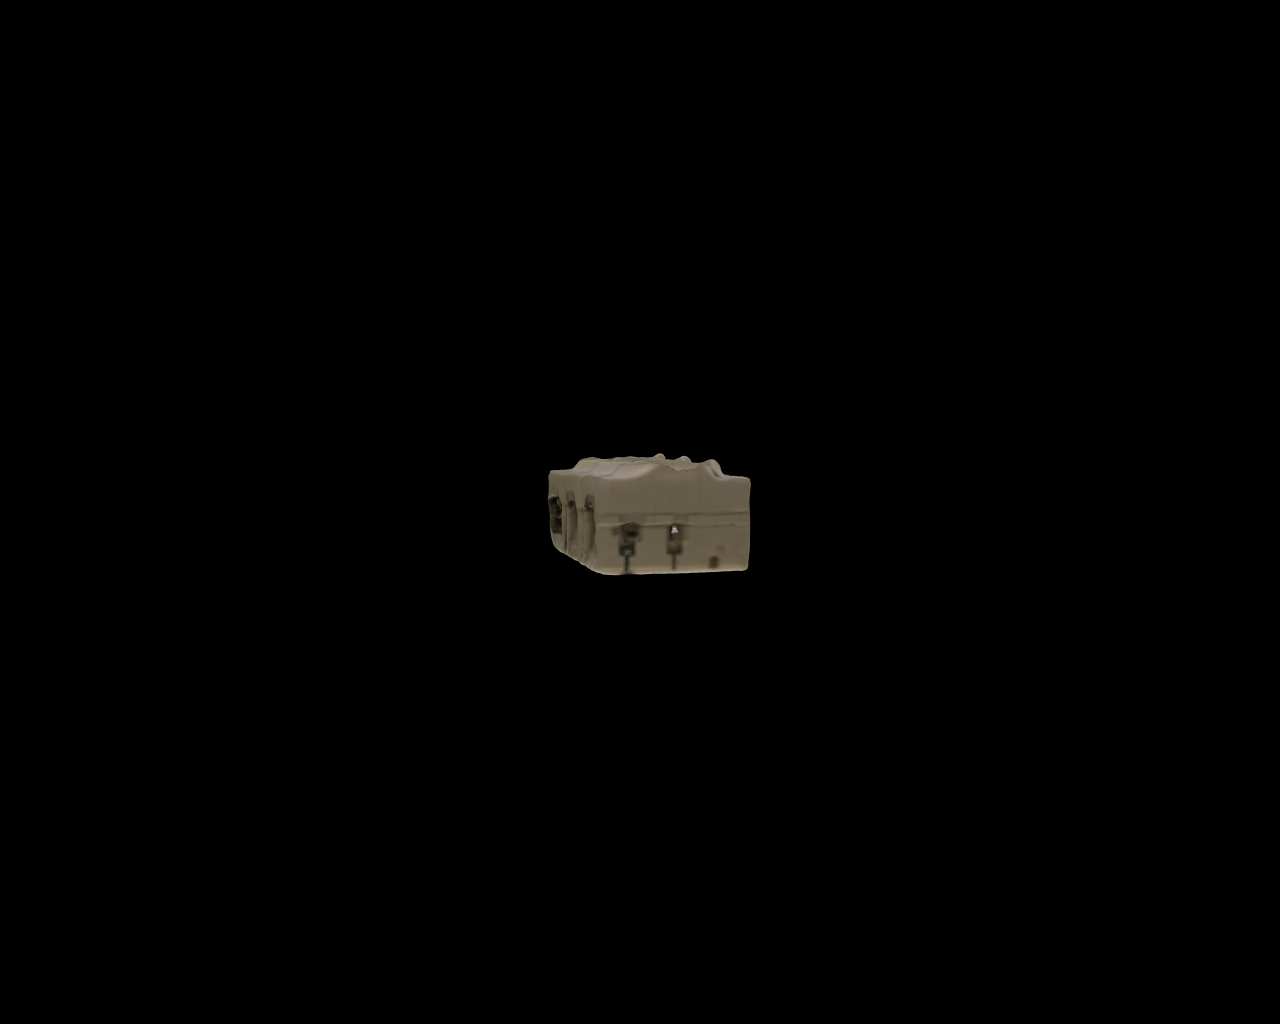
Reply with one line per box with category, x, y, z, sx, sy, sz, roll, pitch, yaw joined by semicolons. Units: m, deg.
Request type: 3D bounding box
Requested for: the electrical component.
electrical component;0.001;-0.003;0.650;0.089;0.061;0.150;-1;5;-15
